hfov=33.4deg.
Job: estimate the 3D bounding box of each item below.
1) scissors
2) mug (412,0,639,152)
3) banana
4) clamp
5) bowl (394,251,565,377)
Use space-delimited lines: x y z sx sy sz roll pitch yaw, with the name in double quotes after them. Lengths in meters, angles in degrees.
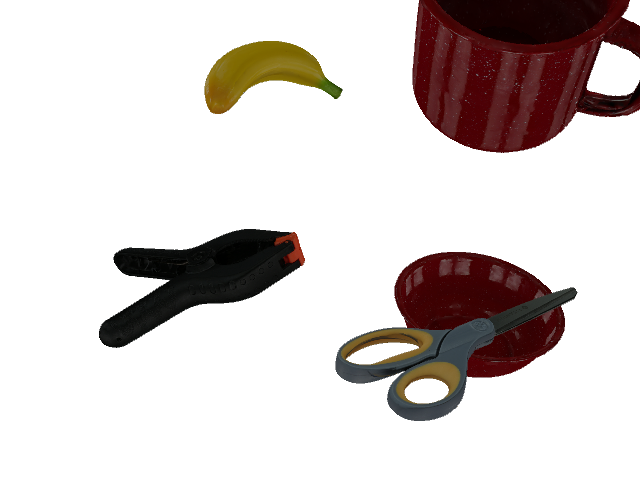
0.110 0.075 0.725 0.201 0.016 0.096 -9 34 -17 "scissors"
0.095 -0.089 0.477 0.117 0.093 0.081 22 -28 13 "mug"
-0.052 -0.155 0.986 0.070 0.037 0.197 42 32 20 "banana"
-0.100 0.034 0.858 0.172 0.039 0.120 -12 39 15 "clamp"
0.145 0.079 1.010 0.162 0.055 0.162 6 35 -5 "bowl"
